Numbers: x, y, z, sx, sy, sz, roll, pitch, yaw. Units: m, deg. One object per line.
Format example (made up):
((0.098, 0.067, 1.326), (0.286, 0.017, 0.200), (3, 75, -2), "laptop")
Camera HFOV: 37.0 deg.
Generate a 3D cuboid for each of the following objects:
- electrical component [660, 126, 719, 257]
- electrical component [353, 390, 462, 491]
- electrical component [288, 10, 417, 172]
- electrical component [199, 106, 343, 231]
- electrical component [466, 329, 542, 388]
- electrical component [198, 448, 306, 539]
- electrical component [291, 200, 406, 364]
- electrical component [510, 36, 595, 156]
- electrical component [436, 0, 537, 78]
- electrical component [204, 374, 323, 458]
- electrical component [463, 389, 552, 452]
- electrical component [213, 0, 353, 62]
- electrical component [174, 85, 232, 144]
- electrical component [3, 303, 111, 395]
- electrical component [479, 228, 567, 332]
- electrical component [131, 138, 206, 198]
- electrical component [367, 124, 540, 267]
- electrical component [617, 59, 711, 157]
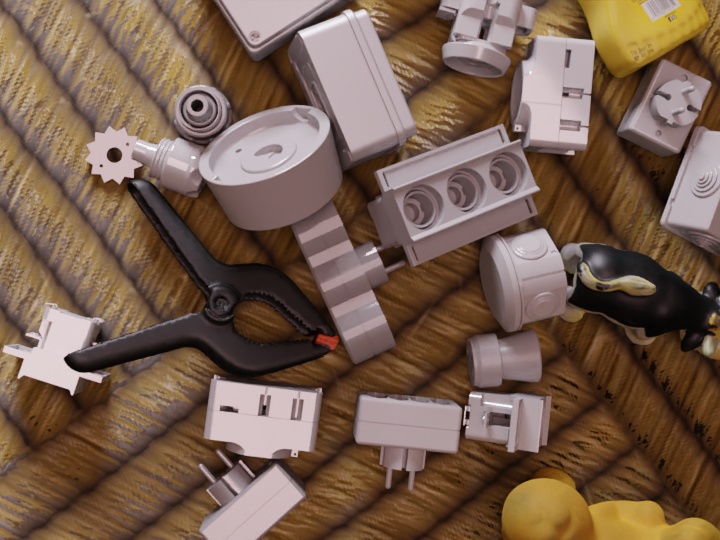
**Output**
((0.304, -0.060, 0.879), (0.100, 0.048, 0.099), (21, 89, -34), "electrical component")
((0.036, 0.143, 0.885), (0.083, 0.047, 0.075), (6, 90, -3), "electrical component")
((-0.007, -0.143, 0.862), (0.057, 0.078, 0.113), (-24, 92, -11), "electrical component")
((-0.066, -0.075, 0.850), (0.108, 0.108, 0.060), (-24, 125, -3), "electrical component")
((0.119, 0.073, 0.890), (0.055, 0.045, 0.045), (-6, 91, -3), "electrical component")
((-0.099, 0.180, 0.877), (0.083, 0.047, 0.075), (-42, 92, -2), "electrical component")
((0.000, 0.000, 0.879), (0.074, 0.052, 0.138), (-24, 92, -3), "electrical component")
((0.157, -0.143, 0.887), (0.056, 0.050, 0.089), (5, 90, -3), "electrical component")
((0.099, -0.193, 0.881), (0.078, 0.058, 0.057), (14, 87, -3), "electrical component")
((-0.079, 0.120, 0.876), (0.089, 0.050, 0.055), (8, 90, -3), "electrical component")
((0.120, 0.121, 0.880), (0.064, 0.081, 0.042), (7, 90, 19), "electrical component")
((-0.071, -0.244, 0.870), (0.109, 0.056, 0.108), (-33, 92, -3), "electrical component")
((-0.128, -0.128, 0.865), (0.048, 0.062, 0.048), (0, 90, -4), "electrical component")
((-0.240, 0.063, 0.871), (0.081, 0.042, 0.063), (18, 86, -4), "electrical component")
((0.131, 0.007, 0.874), (0.051, 0.080, 0.080), (-13, 91, -9), "electrical component")
((-0.154, -0.087, 0.873), (0.062, 0.043, 0.043), (20, 89, -3), "electrical component")
((0.073, -0.059, 0.862), (0.121, 0.063, 0.078), (-22, 92, -23), "electrical component")
((0.255, -0.134, 0.880), (0.047, 0.077, 0.065), (25, 89, -3), "electrical component")
